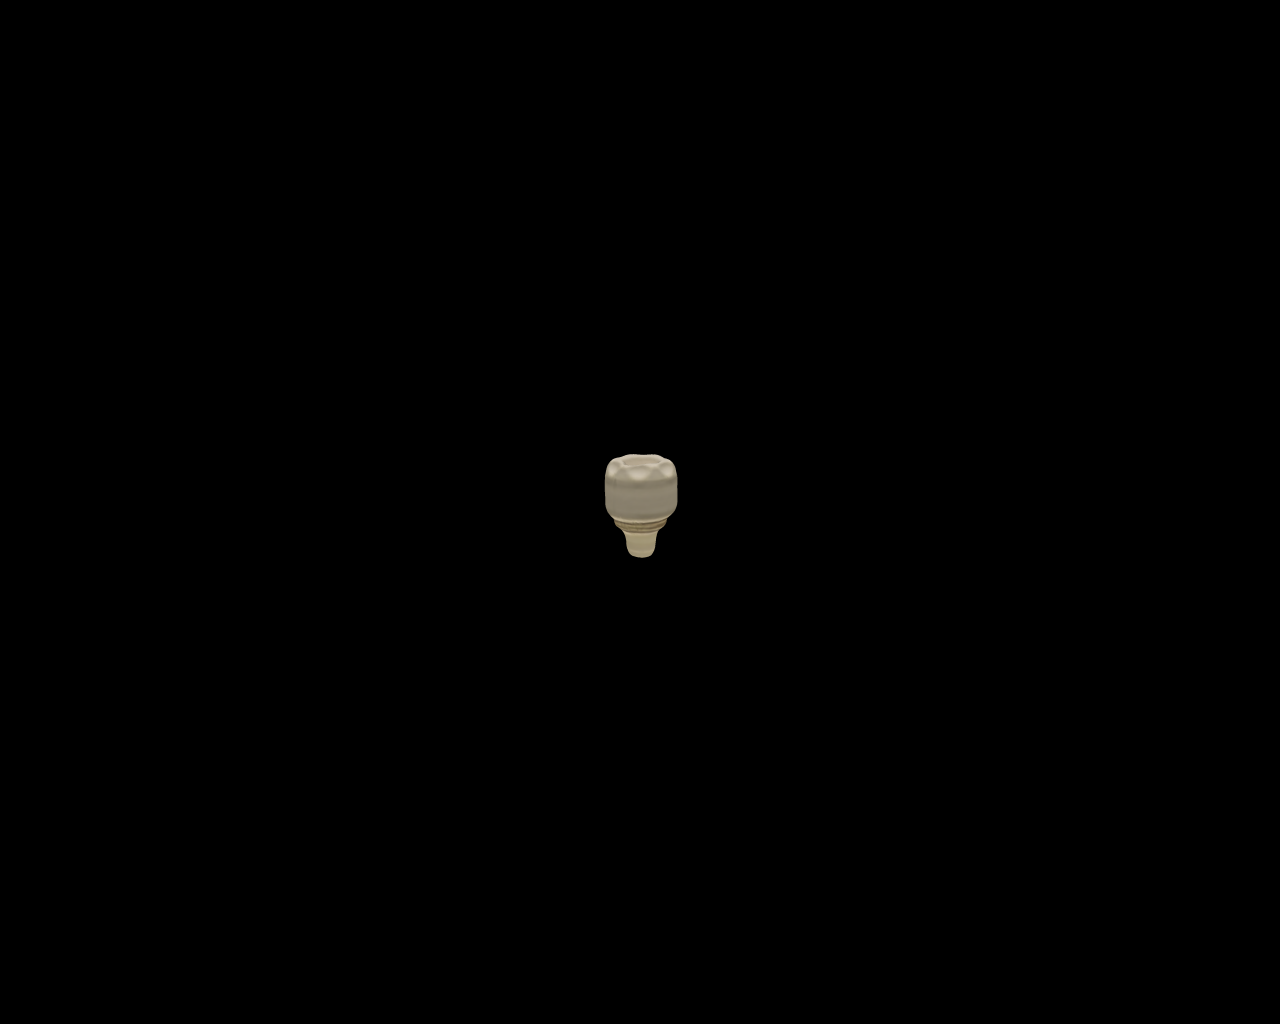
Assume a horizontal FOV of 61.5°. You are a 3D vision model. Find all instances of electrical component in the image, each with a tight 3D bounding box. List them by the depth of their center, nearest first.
[{"bbox_3d":[0.001,-0.003,0.650,0.043,0.062,0.043,0,15,0],"label":"electrical component"}]
